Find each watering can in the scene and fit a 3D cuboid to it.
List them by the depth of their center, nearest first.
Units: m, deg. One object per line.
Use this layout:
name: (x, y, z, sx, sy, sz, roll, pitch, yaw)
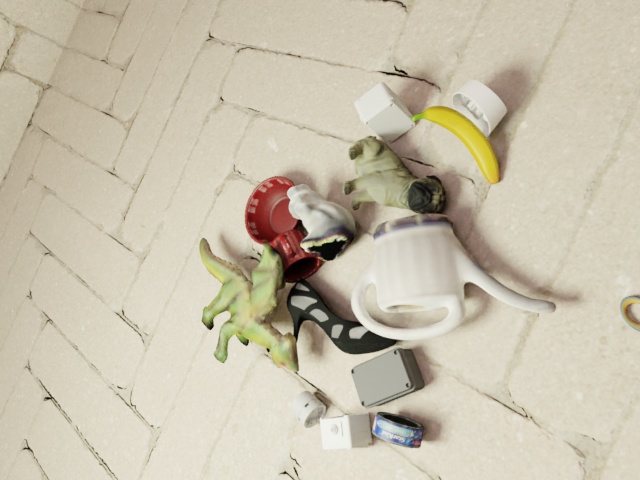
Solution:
watering can: (0.212, 0.056, 0.905, 0.346, 0.228, 0.103, -12, -22, 26)

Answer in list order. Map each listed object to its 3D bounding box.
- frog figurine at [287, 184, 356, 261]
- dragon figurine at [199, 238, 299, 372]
frog figurine: (0.003, -0.053, 1.057, 0.137, 0.162, 0.121, 11, -36, -40)
dragon figurine: (-0.150, 0.103, 1.100, 0.122, 0.418, 0.239, 9, -43, -48)
